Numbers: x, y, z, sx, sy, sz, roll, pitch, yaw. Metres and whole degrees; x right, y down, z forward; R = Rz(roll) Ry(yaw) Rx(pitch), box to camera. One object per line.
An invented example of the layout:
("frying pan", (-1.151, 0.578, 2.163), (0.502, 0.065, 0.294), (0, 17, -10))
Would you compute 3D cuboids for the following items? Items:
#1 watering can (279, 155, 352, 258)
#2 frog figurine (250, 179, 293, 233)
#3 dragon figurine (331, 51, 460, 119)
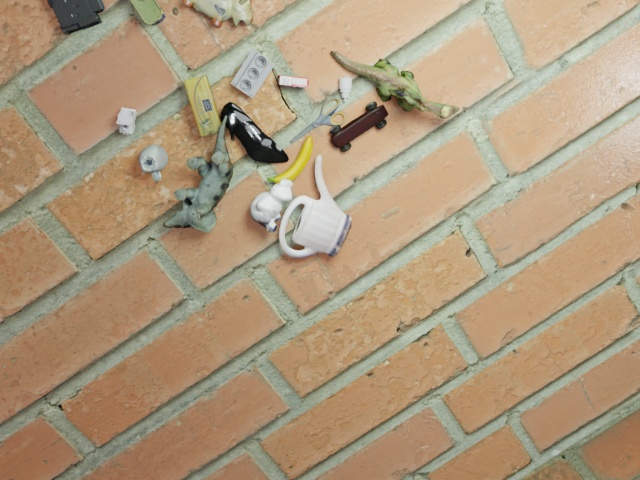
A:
("watering can", (0.005, -0.085, 1.683), (0.223, 0.105, 0.344), (22, 102, -15))
("frog figurine", (-0.154, -0.126, 1.628), (0.123, 0.140, 0.156), (27, 125, 13))
("dragon figurine", (0.227, -0.460, 1.540), (0.409, 0.247, 0.120), (19, 109, -15))
